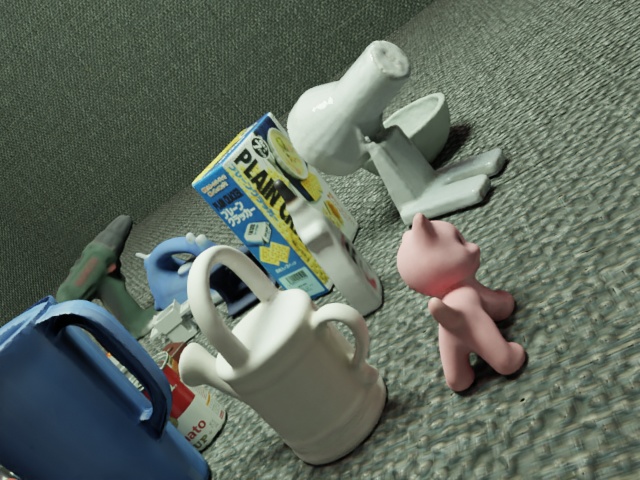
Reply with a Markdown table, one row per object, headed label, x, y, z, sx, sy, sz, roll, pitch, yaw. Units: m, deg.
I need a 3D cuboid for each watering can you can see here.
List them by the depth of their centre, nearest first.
| label | x | y | z | sx | sy | sz | roll | pitch | yaw |
| --- | --- | --- | --- | --- | --- | --- | --- | --- | --- |
| watering can | -0.045 | 0.092 | 0.480 | 0.173 | 0.194 | 0.101 | -36 | 19 | 9 |

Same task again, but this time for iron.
| label | x | y | z | sx | sy | sz | roll | pitch | yaw |
| --- | --- | --- | --- | --- | --- | --- | --- | --- | --- |
| iron | -0.230 | 0.045 | 1.039 | 0.257 | 0.142 | 0.119 | -23 | 24 | 41 |

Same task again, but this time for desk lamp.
| label | x | y | z | sx | sy | sz | roll | pitch | yaw |
| --- | --- | --- | --- | --- | --- | --- | --- | --- | --- |
| desk lamp | 0.085 | -0.130 | 0.718 | 0.202 | 0.214 | 0.118 | -19 | 27 | 47 |

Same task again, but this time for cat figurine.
| label | x | y | z | sx | sy | sz | roll | pitch | yaw |
| --- | --- | --- | --- | --- | --- | --- | --- | --- | --- |
| cat figurine | 0.099 | 0.035 | 0.454 | 0.067 | 0.118 | 0.128 | -31 | 20 | 23 |

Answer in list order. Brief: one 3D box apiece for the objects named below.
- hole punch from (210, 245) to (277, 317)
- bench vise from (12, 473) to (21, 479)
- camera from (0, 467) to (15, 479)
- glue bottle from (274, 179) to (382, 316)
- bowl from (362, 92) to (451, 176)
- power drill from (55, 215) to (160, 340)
| label | x | y | z | sx | sy | sz | roll | pitch | yaw |
| --- | --- | --- | --- | --- | --- | --- | --- | --- | --- |
| hole punch | -0.129 | 0.050 | 0.909 | 0.108 | 0.091 | 0.101 | -35 | 19 | 12 |
| bench vise | -0.353 | 0.234 | 0.702 | 0.207 | 0.220 | 0.121 | -27 | 22 | 33 |
| camera | -0.454 | 0.371 | 0.770 | 0.142 | 0.101 | 0.137 | -17 | 28 | 49 |
| glue bottle | 0.006 | 0.002 | 0.626 | 0.037 | 0.173 | 0.078 | -36 | 19 | 11 |
| bowl | 0.138 | -0.147 | 0.881 | 0.167 | 0.075 | 0.167 | -35 | 19 | 14 |
| power drill | -0.408 | 0.092 | 1.167 | 0.075 | 0.209 | 0.230 | -15 | 30 | 52 |
